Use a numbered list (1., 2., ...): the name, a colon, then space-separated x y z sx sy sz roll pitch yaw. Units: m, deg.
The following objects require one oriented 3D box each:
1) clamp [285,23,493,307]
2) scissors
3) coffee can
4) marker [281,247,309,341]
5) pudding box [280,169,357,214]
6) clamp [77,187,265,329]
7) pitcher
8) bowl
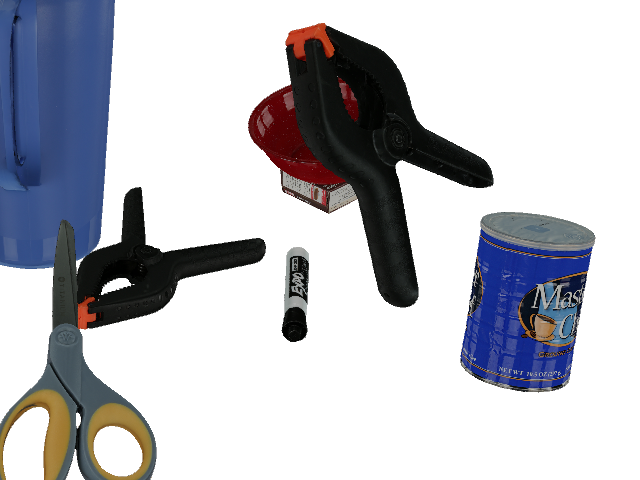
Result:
1. clamp: 0.032 -0.046 0.624 0.039 0.120 0.171 -13 -47 46
2. scissors: -0.131 0.070 0.620 0.096 0.201 0.016 15 -44 -7
3. coffee can: 0.189 0.054 0.982 0.103 0.140 0.103 6 16 -2
4. marker: -0.019 0.041 0.828 0.020 0.020 0.121 0 28 0
5. pudding box: 0.017 -0.083 1.400 0.090 0.039 0.113 26 42 38
6. clamp: -0.175 0.018 1.034 0.165 0.036 0.209 26 38 23
7. pitcher: -0.229 -0.100 0.839 0.145 0.243 0.148 25 31 36
8. bowl: 0.007 -0.106 1.110 0.162 0.055 0.162 -4 39 3
